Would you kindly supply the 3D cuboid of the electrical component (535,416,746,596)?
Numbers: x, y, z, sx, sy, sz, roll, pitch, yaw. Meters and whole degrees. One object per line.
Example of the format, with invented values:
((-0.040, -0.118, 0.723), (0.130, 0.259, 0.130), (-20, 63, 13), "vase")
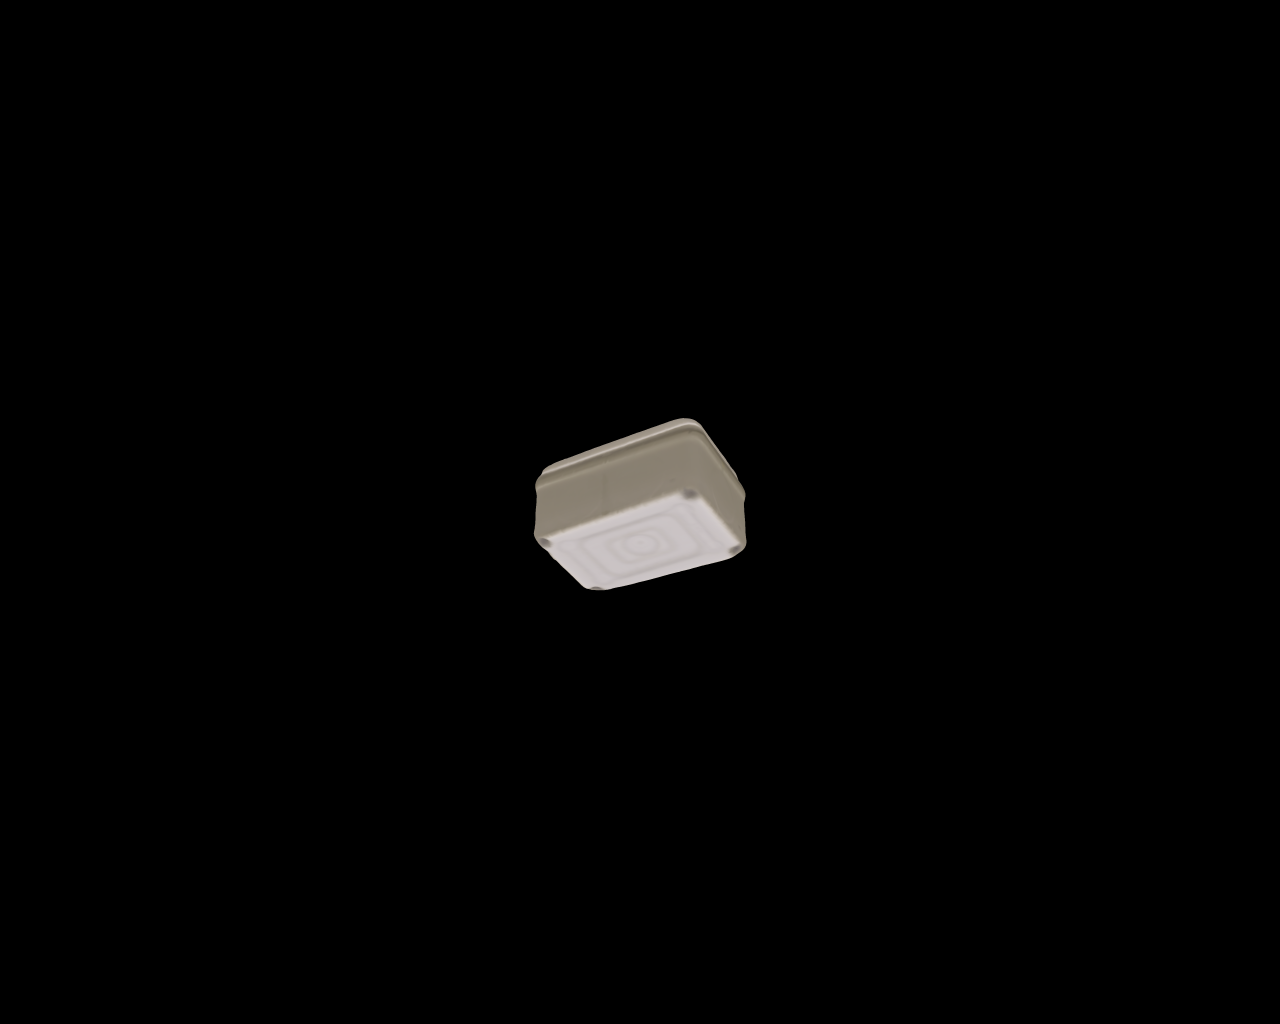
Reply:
((0.001, -0.003, 0.650), (0.113, 0.057, 0.078), (-17, -40, 22), "electrical component")
